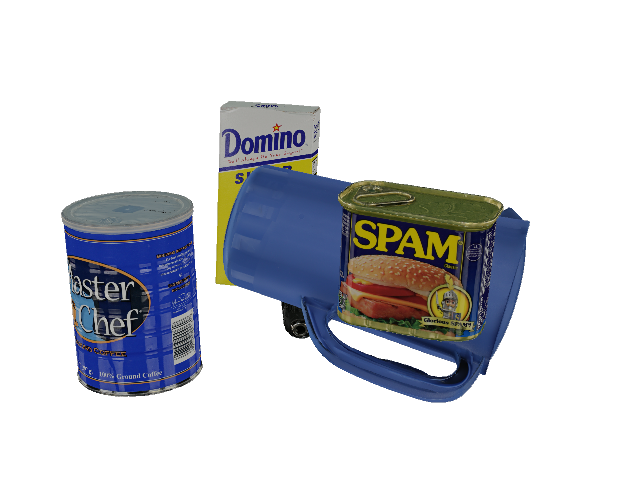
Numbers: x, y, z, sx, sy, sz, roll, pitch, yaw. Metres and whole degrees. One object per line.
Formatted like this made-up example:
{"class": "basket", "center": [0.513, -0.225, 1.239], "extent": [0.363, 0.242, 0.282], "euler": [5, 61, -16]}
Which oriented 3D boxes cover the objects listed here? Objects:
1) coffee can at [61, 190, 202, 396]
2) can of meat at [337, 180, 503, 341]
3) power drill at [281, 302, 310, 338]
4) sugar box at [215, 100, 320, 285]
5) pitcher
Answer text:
{"class": "coffee can", "center": [-0.150, 0.040, 0.858], "extent": [0.103, 0.140, 0.103], "euler": [-1, 17, 0]}
{"class": "can of meat", "center": [0.061, 0.013, 0.688], "extent": [0.102, 0.084, 0.057], "euler": [10, 22, 18]}
{"class": "power drill", "center": [0.047, 0.053, 1.238], "extent": [0.187, 0.057, 0.184], "euler": [-1, 28, 2]}
{"class": "sugar box", "center": [-0.051, -0.043, 1.030], "extent": [0.093, 0.176, 0.048], "euler": [4, 16, 8]}
{"class": "pitcher", "center": [0.043, 0.026, 0.893], "extent": [0.243, 0.145, 0.149], "euler": [16, 18, 10]}
